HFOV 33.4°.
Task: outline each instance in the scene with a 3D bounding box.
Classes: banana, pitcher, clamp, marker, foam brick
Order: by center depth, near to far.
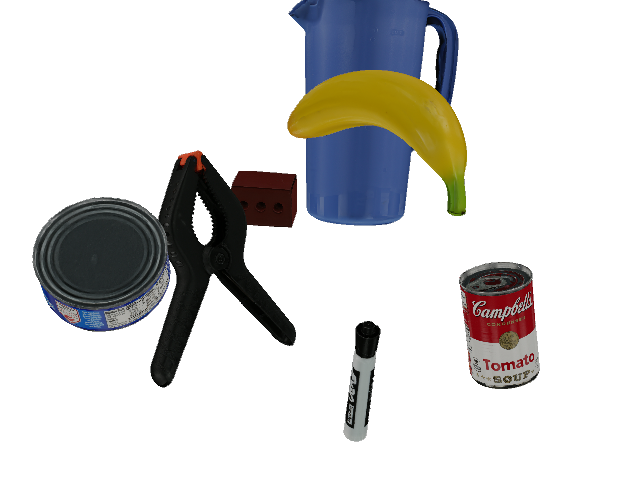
[{"bbox_3d":[0.037,-0.079,0.702,0.037,0.070,0.198,19,9,-36],"label":"banana"},{"bbox_3d":[0.032,0.109,0.827,0.020,0.121,0.020,3,39,-3],"label":"marker"},{"bbox_3d":[-0.095,0.022,0.999,0.164,0.210,0.036,-5,-1,-43],"label":"clamp"},{"bbox_3d":[0.054,-0.143,1.150,0.149,0.243,0.144,8,12,26],"label":"pitcher"},{"bbox_3d":[-0.070,-0.052,1.335,0.078,0.053,0.051,3,28,7],"label":"foam brick"}]

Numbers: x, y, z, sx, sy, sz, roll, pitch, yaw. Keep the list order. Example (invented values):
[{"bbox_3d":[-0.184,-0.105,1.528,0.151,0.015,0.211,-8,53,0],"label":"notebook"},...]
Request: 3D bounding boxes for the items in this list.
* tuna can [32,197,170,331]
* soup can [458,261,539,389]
[{"bbox_3d":[-0.141,0.016,0.695,0.086,0.086,0.034,0,-34,-2],"label":"tuna can"},{"bbox_3d":[0.170,0.080,1.009,0.068,0.102,0.068,-8,21,3],"label":"soup can"}]
